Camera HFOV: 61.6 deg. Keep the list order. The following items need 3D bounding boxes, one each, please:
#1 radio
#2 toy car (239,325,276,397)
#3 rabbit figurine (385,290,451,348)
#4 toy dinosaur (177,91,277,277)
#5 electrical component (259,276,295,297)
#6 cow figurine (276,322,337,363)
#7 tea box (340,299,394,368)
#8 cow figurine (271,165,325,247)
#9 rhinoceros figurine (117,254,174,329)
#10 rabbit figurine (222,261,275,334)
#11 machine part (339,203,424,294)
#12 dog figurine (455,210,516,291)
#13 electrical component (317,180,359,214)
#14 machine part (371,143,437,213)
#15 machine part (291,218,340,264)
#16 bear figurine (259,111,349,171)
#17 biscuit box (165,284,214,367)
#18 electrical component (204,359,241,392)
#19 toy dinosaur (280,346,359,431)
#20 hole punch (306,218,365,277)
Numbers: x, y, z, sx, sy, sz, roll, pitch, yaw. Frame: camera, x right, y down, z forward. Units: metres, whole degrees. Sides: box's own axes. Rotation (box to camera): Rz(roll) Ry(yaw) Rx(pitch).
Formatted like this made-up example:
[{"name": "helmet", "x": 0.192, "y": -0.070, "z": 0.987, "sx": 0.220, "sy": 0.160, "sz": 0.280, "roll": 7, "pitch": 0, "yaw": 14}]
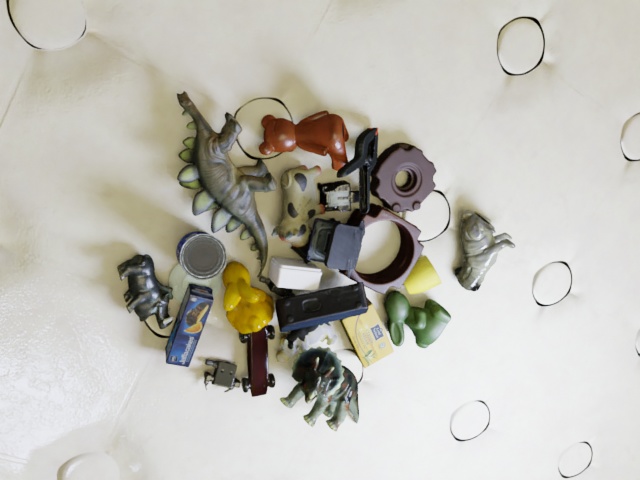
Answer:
[{"name": "radio", "x": 0.004, "y": 0.167, "z": 1.337, "sx": 0.230, "sy": 0.131, "sz": 0.073, "roll": -13, "pitch": 75, "yaw": -5}, {"name": "toy car", "x": -0.164, "y": 0.309, "z": 1.402, "sx": 0.089, "sy": 0.053, "sz": 0.202, "roll": -6, "pitch": 104, "yaw": -25}, {"name": "rabbit figurine", "x": 0.246, "y": 0.211, "z": 1.481, "sx": 0.170, "sy": 0.121, "sz": 0.159, "roll": 31, "pitch": 102, "yaw": -4}, {"name": "toy dinosaur", "x": -0.207, "y": -0.121, "z": 1.242, "sx": 0.199, "sy": 0.105, "sz": 0.470, "roll": -30, "pitch": 114, "yaw": 1}, {"name": "electrical component", "x": -0.109, "y": 0.120, "z": 1.356, "sx": 0.094, "sy": 0.063, "sz": 0.021, "roll": 27, "pitch": 97, "yaw": -21}, {"name": "cow figurine", "x": -0.048, "y": 0.254, "z": 1.412, "sx": 0.167, "sy": 0.068, "sz": 0.098, "roll": -24, "pitch": 106, "yaw": -12}, {"name": "tea box", "x": 0.122, "y": 0.249, "z": 1.461, "sx": 0.098, "sy": 0.068, "sz": 0.169, "roll": -29, "pitch": 111, "yaw": -6}, {"name": "cow figurine", "x": -0.055, "y": -0.075, "z": 1.286, "sx": 0.127, "sy": 0.086, "sz": 0.194, "roll": -19, "pitch": 114, "yaw": -39}, {"name": "rhinoceros figurine", "x": -0.408, "y": 0.124, "z": 1.270, "sx": 0.112, "sy": 0.073, "sz": 0.190, "roll": -22, "pitch": 109, "yaw": -21}, {"name": "rabbit figurine", "x": -0.193, "y": 0.137, "z": 1.305, "sx": 0.122, "sy": 0.162, "sz": 0.173, "roll": -19, "pitch": 93, "yaw": 2}, {"name": "machine part", "x": 0.149, "y": 0.022, "z": 1.393, "sx": 0.201, "sy": 0.087, "sz": 0.201, "roll": 27, "pitch": 97, "yaw": -20}, {"name": "dog figurine", "x": 0.414, "y": 0.032, "z": 1.477, "sx": 0.172, "sy": 0.121, "sz": 0.190, "roll": 42, "pitch": 111, "yaw": 10}, {"name": "electrical component", "x": 0.056, "y": -0.111, "z": 1.345, "sx": 0.119, "sy": 0.048, "sz": 0.074, "roll": -11, "pitch": 110, "yaw": -14}, {"name": "machine part", "x": 0.213, "y": -0.157, "z": 1.375, "sx": 0.179, "sy": 0.056, "sz": 0.179, "roll": -4, "pitch": 105, "yaw": -16}, {"name": "machine part", "x": -0.003, "y": -0.004, "z": 1.345, "sx": 0.139, "sy": 0.084, "sz": 0.039, "roll": -38, "pitch": 141, "yaw": -11}, {"name": "bear figurine", "x": -0.037, "y": -0.231, "z": 1.260, "sx": 0.196, "sy": 0.120, "sz": 0.131, "roll": -6, "pitch": 154, "yaw": 11}, {"name": "biscuit box", "x": -0.320, "y": 0.210, "z": 1.309, "sx": 0.063, "sy": 0.059, "sz": 0.202, "roll": 16, "pitch": 109, "yaw": -22}, {"name": "electrical component", "x": -0.256, "y": 0.355, "z": 1.396, "sx": 0.102, "sy": 0.045, "sz": 0.078, "roll": 13, "pitch": 74, "yaw": -22}, {"name": "toy dinosaur", "x": 0.035, "y": 0.393, "z": 1.428, "sx": 0.192, "sy": 0.131, "sz": 0.404, "roll": -56, "pitch": 144, "yaw": 3}, {"name": "hole punch", "x": 0.036, "y": 0.010, "z": 1.283, "sx": 0.115, "sy": 0.092, "sz": 0.142, "roll": 11, "pitch": 91, "yaw": -44}]
